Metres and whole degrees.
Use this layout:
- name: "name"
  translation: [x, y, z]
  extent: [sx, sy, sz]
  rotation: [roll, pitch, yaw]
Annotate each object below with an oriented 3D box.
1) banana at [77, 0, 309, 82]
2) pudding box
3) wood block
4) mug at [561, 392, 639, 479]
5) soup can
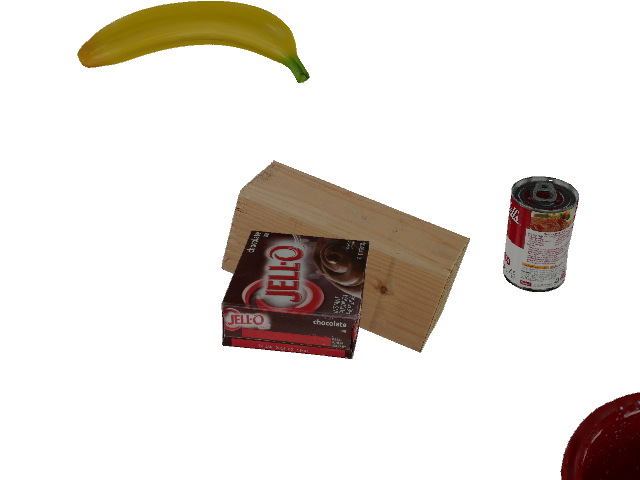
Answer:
- name: "banana"
  translation: [-0.107, -0.176, 0.918]
  extent: [0.198, 0.069, 0.037]
  rotation: [3, -33, -1]
- name: "pudding box"
  translation: [-0.015, 0.035, 0.744]
  extent: [0.090, 0.039, 0.113]
  rotation: [6, 25, 5]
- name: "wood block"
  translation: [0.023, 0.013, 1.012]
  extent: [0.206, 0.091, 0.090]
  rotation: [23, 30, 11]
- name: "mug"
  translation: [0.137, 0.113, 0.365]
  extent: [0.117, 0.081, 0.093]
  rotation: [5, 37, 8]
- name: "soup can"
  translation: [0.227, -0.006, 1.107]
  extent: [0.068, 0.102, 0.068]
  rotation: [0, 34, 0]
